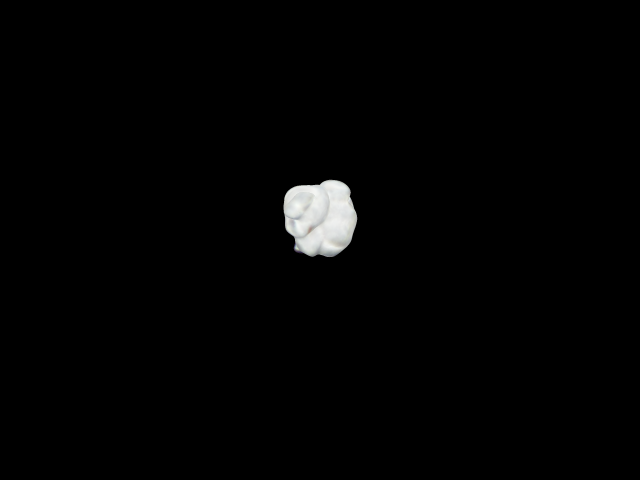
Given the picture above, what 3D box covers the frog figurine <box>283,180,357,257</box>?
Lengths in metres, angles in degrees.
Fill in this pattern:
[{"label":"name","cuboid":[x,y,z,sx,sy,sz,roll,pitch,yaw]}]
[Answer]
[{"label":"frog figurine","cuboid":[0.003,-0.043,0.850,0.123,0.139,0.157,33,-15,10]}]
